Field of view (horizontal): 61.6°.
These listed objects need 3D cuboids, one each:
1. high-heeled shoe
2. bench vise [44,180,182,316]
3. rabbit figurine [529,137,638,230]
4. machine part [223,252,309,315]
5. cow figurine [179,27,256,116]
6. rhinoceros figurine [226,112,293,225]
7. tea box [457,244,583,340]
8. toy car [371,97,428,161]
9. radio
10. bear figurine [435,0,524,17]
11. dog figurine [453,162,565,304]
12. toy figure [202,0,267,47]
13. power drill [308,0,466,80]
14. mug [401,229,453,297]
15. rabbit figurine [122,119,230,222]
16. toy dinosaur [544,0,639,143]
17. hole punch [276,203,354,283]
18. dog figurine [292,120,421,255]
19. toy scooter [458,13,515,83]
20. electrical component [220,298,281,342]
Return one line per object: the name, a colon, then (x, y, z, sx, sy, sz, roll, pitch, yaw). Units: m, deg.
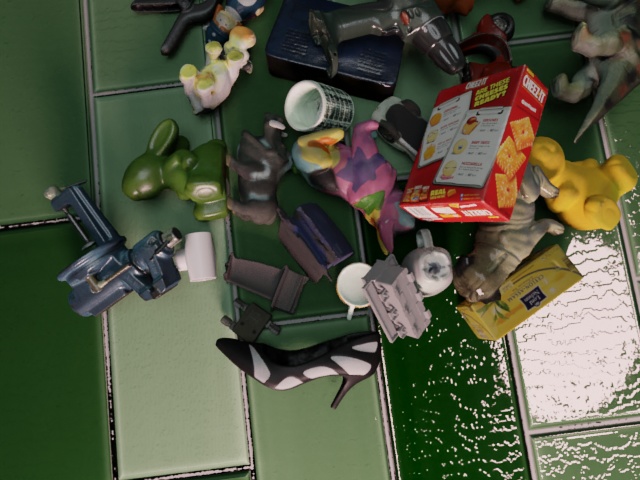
high-heeled shoe: (-0.028, 0.167, 0.850, 0.249, 0.086, 0.145, 27, 89, -5)
bench vise: (-0.340, 0.004, 0.849, 0.224, 0.129, 0.240, -33, 94, 24)
rabbit figurine: (0.379, -0.103, 0.849, 0.173, 0.162, 0.122, 32, 85, -17)
machine part: (-0.095, 0.069, 0.892, 0.139, 0.039, 0.084, 23, 87, 3)
cow figurine: (-0.166, -0.289, 0.929, 0.068, 0.098, 0.167, 32, 65, 11)
rhinoceros figurine: (-0.100, -0.121, 0.903, 0.112, 0.073, 0.190, 5, 82, 3)
tea box: (0.312, 0.084, 0.851, 0.170, 0.098, 0.068, -35, 83, -3)
toy car: (0.176, -0.163, 0.914, 0.202, 0.056, 0.073, 43, 78, 5)
radio: (0.031, -0.334, 0.934, 0.230, 0.073, 0.131, 15, 81, 2)
bear figurine: (0.273, -0.438, 0.922, 0.196, 0.120, 0.132, -40, 87, -3)
dog figurine: (0.257, -0.019, 0.796, 0.190, 0.121, 0.172, -37, 103, -29)
toy figure: (-0.151, -0.407, 0.956, 0.064, 0.057, 0.154, 37, 85, 18)
power drill: (0.098, -0.333, 0.857, 0.207, 0.086, 0.232, -24, 80, -1)
mug: (0.176, 0.035, 0.857, 0.081, 0.107, 0.109, -1, 83, 0)
rabbit figurine: (-0.240, -0.116, 0.881, 0.170, 0.121, 0.159, -3, 74, -2)
toy dinosaur: (0.486, -0.330, 0.882, 0.192, 0.131, 0.404, 5, 78, -1)
hole punch: (-0.002, -0.003, 0.866, 0.092, 0.115, 0.142, -33, 82, -12)
dog figurine: (0.064, -0.076, 0.878, 0.192, 0.108, 0.219, -14, 84, -2)
toy scooter: (0.275, -0.299, 0.922, 0.135, 0.075, 0.184, -8, 78, 0)
electrical component: (-0.114, 0.140, 0.889, 0.094, 0.021, 0.063, 33, 84, 5)
